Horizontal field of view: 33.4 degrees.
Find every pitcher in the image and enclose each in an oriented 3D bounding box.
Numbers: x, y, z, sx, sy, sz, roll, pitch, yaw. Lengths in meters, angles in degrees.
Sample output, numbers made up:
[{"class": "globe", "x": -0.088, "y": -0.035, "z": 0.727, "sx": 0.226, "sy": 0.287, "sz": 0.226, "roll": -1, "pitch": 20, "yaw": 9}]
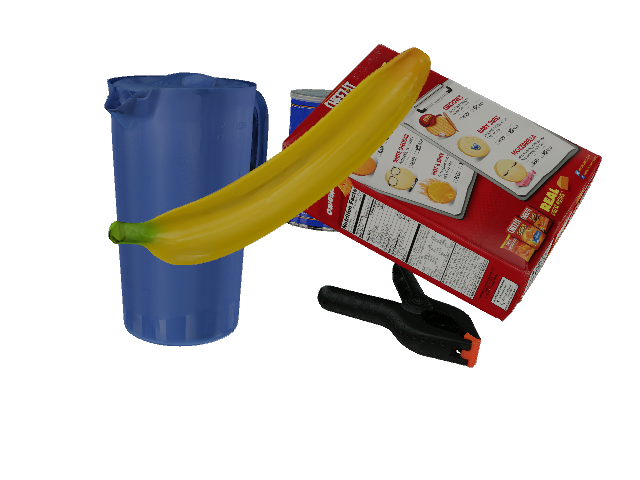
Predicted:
[{"class": "pitcher", "x": -0.120, "y": -0.034, "z": 0.992, "sx": 0.149, "sy": 0.243, "sz": 0.145, "roll": 0, "pitch": 14, "yaw": -7}]

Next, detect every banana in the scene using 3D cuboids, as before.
[{"class": "banana", "x": -0.020, "y": -0.037, "z": 0.597, "sx": 0.198, "sy": 0.037, "sz": 0.069, "roll": -32, "pitch": -15, "yaw": -2}]

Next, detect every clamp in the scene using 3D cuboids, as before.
[{"class": "clamp", "x": 0.095, "y": 0.070, "z": 1.058, "sx": 0.172, "sy": 0.039, "sz": 0.120, "roll": 27, "pitch": 39, "yaw": 31}]

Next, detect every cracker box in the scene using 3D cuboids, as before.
[{"class": "cracker box", "x": 0.095, "y": -0.051, "z": 0.862, "sx": 0.214, "sy": 0.072, "sz": 0.164, "roll": 29, "pitch": 49, "yaw": 14}]

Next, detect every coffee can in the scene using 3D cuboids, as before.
[{"class": "coffee can", "x": 0.014, "y": -0.088, "z": 1.150, "sx": 0.103, "sy": 0.140, "sz": 0.103, "roll": 4, "pitch": 12, "yaw": -1}]
